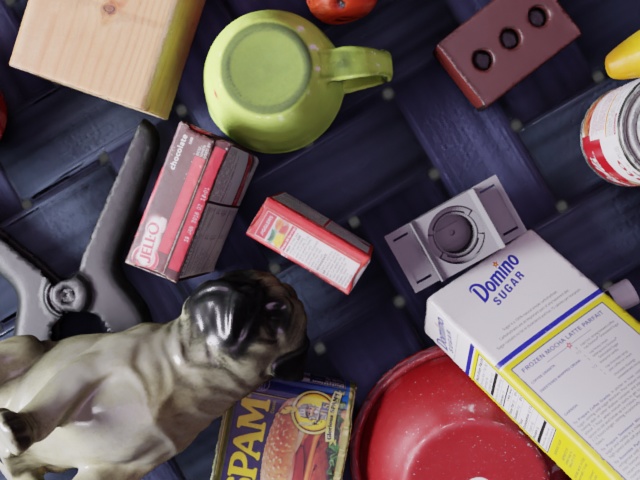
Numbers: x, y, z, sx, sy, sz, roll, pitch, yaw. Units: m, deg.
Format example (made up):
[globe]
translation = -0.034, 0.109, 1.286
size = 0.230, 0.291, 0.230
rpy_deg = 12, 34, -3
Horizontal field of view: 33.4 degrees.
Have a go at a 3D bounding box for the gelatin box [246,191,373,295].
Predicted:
[gelatin box]
translation = -0.004, 0.001, 0.681
size = 0.073, 0.089, 0.030
rpy_deg = 31, 96, 1

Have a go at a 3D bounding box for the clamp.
[clamp]
translation = -0.158, 0.028, 0.715
size = 0.164, 0.036, 0.210
rpy_deg = -21, 91, 4

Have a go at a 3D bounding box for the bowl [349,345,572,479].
[bowl]
translation = 0.099, 0.150, 0.689
size = 0.162, 0.055, 0.162
rpy_deg = 1, 101, 3

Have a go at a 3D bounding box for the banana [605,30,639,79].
[banana]
translation = 0.268, -0.173, 0.690
size = 0.070, 0.037, 0.198
rpy_deg = 36, 91, 29

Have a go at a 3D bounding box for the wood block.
[wood block]
translation = -0.114, -0.191, 0.678
size = 0.091, 0.090, 0.206
rpy_deg = 19, 93, 1

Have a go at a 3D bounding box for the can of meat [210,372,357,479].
[can of meat]
translation = -0.025, 0.135, 0.705
size = 0.084, 0.057, 0.102
rpy_deg = 11, 94, -1

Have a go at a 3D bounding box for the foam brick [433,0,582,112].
[foam brick]
translation = 0.120, -0.127, 0.688
size = 0.078, 0.051, 0.053
rpy_deg = -39, 91, 3

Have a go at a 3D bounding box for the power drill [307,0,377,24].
[power drill]
translation = 0.031, -0.240, 0.629
size = 0.057, 0.188, 0.184
rpy_deg = -14, 89, -30

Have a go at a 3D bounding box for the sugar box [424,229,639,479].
[sugar box]
translation = 0.155, 0.080, 0.649
size = 0.093, 0.048, 0.176
rpy_deg = -31, 56, -21

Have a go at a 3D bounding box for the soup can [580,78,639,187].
[soup can]
translation = 0.206, -0.067, 0.662
size = 0.068, 0.102, 0.068
rpy_deg = 0, 92, 2

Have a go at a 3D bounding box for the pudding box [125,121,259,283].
[pudding box]
translation = -0.078, -0.023, 0.671
size = 0.039, 0.113, 0.090
rpy_deg = 23, 93, 6

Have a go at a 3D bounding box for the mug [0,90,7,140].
[mug]
translation = -0.254, -0.103, 0.685
size = 0.093, 0.081, 0.117
rpy_deg = -12, 65, 3

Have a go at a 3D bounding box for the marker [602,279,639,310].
[marker]
translation = 0.154, 0.061, 0.711
size = 0.121, 0.020, 0.020
rpy_deg = -27, 91, 3
